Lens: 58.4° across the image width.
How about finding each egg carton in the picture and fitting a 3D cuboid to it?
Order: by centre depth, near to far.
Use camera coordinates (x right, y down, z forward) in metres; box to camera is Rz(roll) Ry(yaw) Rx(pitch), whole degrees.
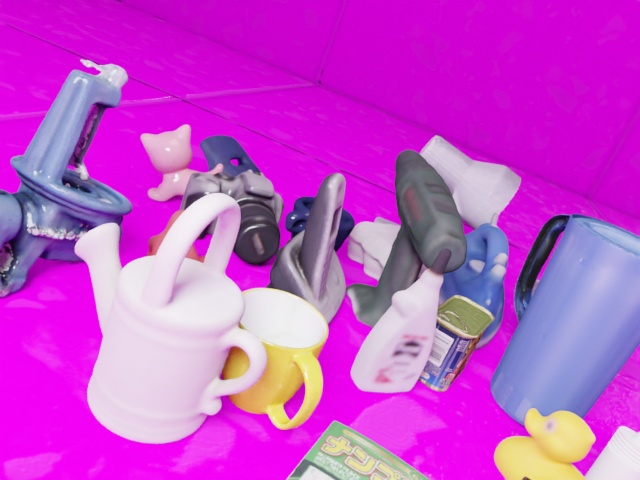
[{"bbox_3d":[0.113,0.027,0.898,0.108,0.069,0.149,4,27,-38],"label":"egg carton"}]

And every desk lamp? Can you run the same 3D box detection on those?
[{"bbox_3d":[0.221,-0.065,1.025,0.203,0.213,0.118,23,21,2],"label":"desk lamp"}]

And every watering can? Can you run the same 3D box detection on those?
[{"bbox_3d":[-0.117,0.049,0.446,0.173,0.194,0.101,20,21,-6],"label":"watering can"}]

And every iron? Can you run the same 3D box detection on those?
[{"bbox_3d":[0.249,0.051,0.872,0.118,0.141,0.258,22,21,2],"label":"iron"}]

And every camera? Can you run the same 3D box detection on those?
[{"bbox_3d":[-0.110,-0.036,0.789,0.143,0.101,0.136,12,23,-24],"label":"camera"}]

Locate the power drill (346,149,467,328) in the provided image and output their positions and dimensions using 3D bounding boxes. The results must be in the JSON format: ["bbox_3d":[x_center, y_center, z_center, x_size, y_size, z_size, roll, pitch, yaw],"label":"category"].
[{"bbox_3d":[0.109,0.005,0.752,0.076,0.208,0.229,15,22,-18],"label":"power drill"}]

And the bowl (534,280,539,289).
[{"bbox_3d":[0.376,0.134,0.887,0.167,0.075,0.167,19,21,-7],"label":"bowl"}]

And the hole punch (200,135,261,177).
[{"bbox_3d":[-0.149,-0.119,0.966,0.101,0.091,0.109,28,22,16],"label":"hole punch"}]

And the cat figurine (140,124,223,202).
[{"bbox_3d":[-0.205,-0.110,0.853,0.128,0.118,0.067,23,21,2],"label":"cat figurine"}]

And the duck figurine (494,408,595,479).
[{"bbox_3d":[0.231,0.209,0.550,0.104,0.086,0.078,36,25,33],"label":"duck figurine"}]

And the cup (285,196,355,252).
[{"bbox_3d":[-0.015,-0.002,0.808,0.091,0.095,0.118,35,25,32],"label":"cup"}]

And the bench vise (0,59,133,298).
[{"bbox_3d":[-0.250,-0.059,0.542,0.121,0.220,0.207,23,21,2],"label":"bench vise"}]

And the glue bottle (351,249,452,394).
[{"bbox_3d":[0.095,0.084,0.599,0.078,0.173,0.037,7,25,-33],"label":"glue bottle"}]

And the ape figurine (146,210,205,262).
[{"bbox_3d":[-0.158,0.009,0.644,0.077,0.092,0.076,28,22,17],"label":"ape figurine"}]

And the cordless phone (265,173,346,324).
[{"bbox_3d":[0.006,0.002,0.692,0.094,0.185,0.148,24,21,5],"label":"cordless phone"}]
